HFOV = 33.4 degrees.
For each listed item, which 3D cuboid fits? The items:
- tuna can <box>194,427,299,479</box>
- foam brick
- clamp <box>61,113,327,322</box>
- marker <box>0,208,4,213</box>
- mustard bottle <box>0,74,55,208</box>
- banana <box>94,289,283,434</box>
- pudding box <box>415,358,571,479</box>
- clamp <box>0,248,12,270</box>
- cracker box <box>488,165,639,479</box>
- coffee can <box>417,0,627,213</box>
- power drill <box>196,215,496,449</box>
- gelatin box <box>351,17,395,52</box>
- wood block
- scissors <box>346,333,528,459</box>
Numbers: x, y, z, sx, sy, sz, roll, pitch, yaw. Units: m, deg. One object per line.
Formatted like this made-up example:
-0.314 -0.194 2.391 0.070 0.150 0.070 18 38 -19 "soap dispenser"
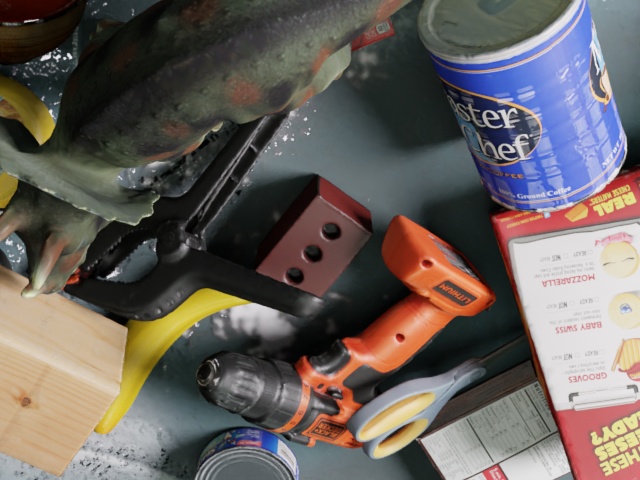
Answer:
-0.060 0.197 0.875 0.086 0.033 0.086 0 112 0 "tuna can"
-0.005 0.001 0.784 0.053 0.051 0.078 35 109 -12 "foam brick"
-0.095 -0.007 0.767 0.210 0.164 0.036 -13 157 23 "clamp"
-0.239 -0.019 0.796 0.121 0.020 0.020 14 112 -5 "marker"
-0.244 -0.079 0.750 0.191 0.058 0.096 43 106 -15 "mustard bottle"
-0.115 0.072 0.811 0.198 0.070 0.037 -36 149 21 "banana"
0.144 0.160 0.854 0.113 0.039 0.090 -29 105 11 "pudding box"
-0.279 0.055 0.813 0.120 0.039 0.171 -9 118 -1 "clamp"
0.230 0.058 0.762 0.164 0.072 0.214 -18 91 8 "cracker box"
0.133 -0.101 0.689 0.103 0.103 0.140 -23 132 9 "coffee can"
0.023 0.071 0.774 0.188 0.057 0.184 -46 140 16 "power drill"
0.002 -0.168 0.726 0.073 0.030 0.089 -20 110 10 "gelatin box"
-0.250 0.071 0.749 0.206 0.090 0.091 30 110 -19 "wood block"
0.107 0.114 0.824 0.201 0.016 0.096 -21 146 -23 "scissors"
